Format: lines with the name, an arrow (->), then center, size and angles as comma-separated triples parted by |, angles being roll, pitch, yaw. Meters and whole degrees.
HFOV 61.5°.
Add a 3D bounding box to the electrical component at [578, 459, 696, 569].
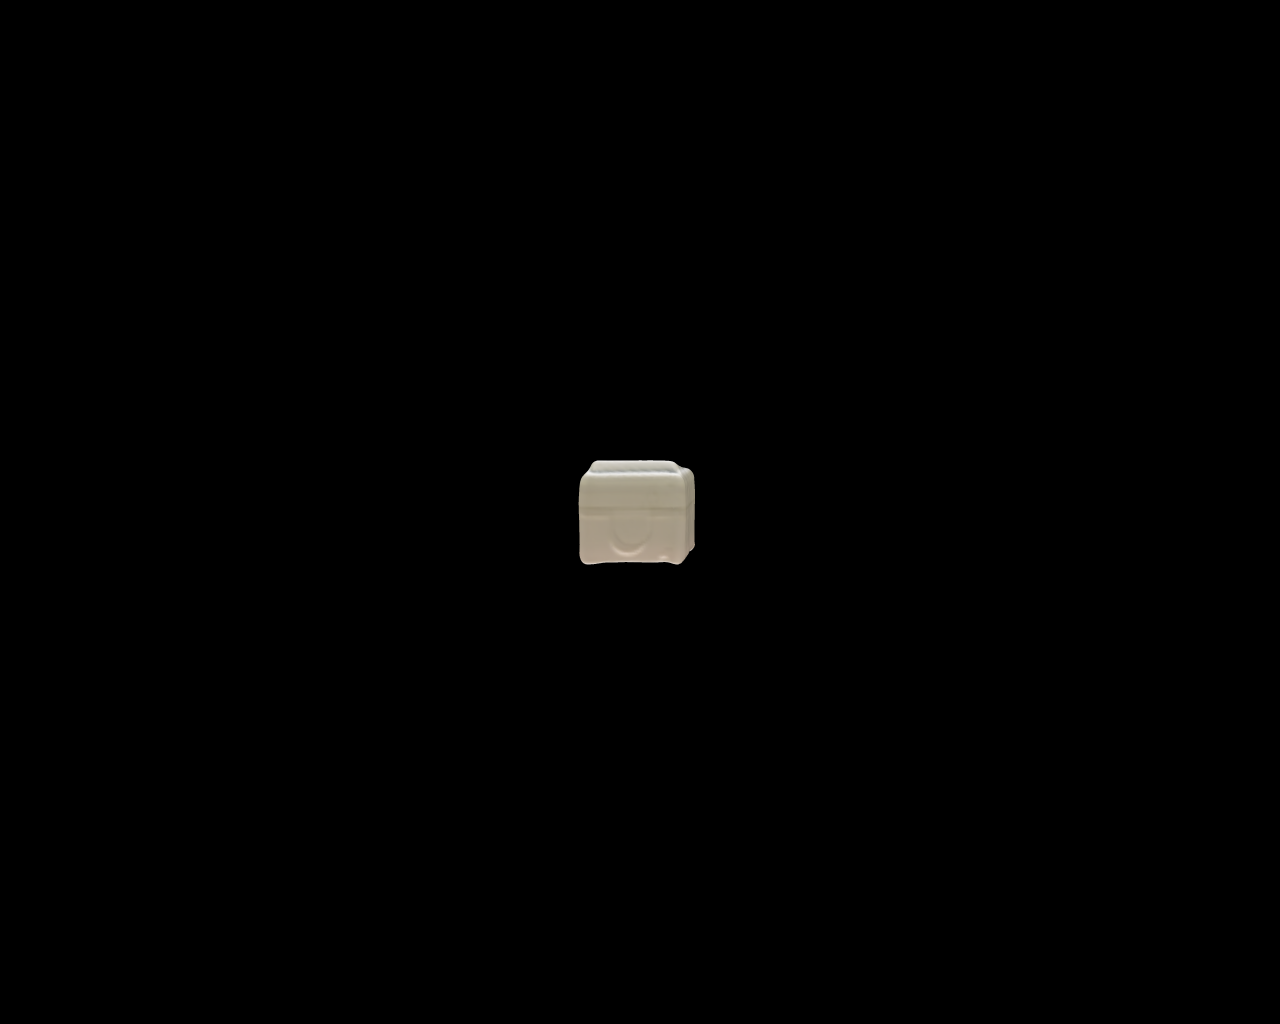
electrical component -> 0.001, -0.003, 0.650 | 0.062, 0.061, 0.096 | 1, 5, 7
